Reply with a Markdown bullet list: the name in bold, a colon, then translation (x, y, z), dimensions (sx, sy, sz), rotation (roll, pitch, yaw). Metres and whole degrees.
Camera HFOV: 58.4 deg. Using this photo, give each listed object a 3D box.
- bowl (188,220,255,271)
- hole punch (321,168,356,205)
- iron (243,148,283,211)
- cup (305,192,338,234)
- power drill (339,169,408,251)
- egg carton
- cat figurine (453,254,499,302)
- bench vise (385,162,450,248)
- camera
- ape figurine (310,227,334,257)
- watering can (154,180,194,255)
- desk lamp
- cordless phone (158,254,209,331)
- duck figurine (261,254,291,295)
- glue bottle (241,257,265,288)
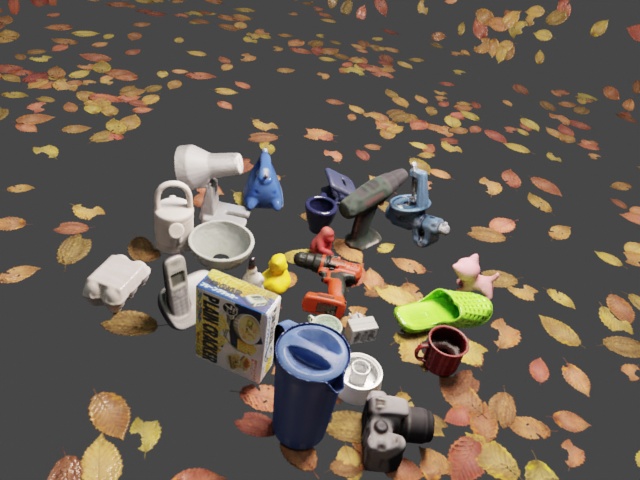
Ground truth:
- **bowl**: translation (-0.253, 0.026, 1.465), dimensions (0.167, 0.075, 0.167), rotation (6, 38, -5)
- **hole punch**: translation (0.060, -0.166, 1.762), dimensions (0.101, 0.091, 0.108), rotation (-1, 40, -13)
- **iron**: translation (-0.167, -0.198, 1.709), dimensions (0.119, 0.141, 0.258), rotation (2, 39, -10)
- **cup**: translation (0.000, -0.073, 1.629), dimensions (0.091, 0.095, 0.117), rotation (9, 38, -1)
- **power drill**: translation (0.141, -0.083, 1.583), dimensions (0.230, 0.208, 0.075), rotation (-25, 50, -36)
- **egg carton**: translation (-0.471, 0.097, 1.330), dimensions (0.107, 0.069, 0.150), rotation (18, 39, 9)
- **cat figurine**: translation (0.404, 0.092, 1.499), dimensions (0.127, 0.118, 0.067), rotation (15, 39, 6)
- **bench vise**: translation (0.294, -0.104, 1.636), dimensions (0.207, 0.220, 0.122), rotation (26, 41, 18)
- **camera**: translation (0.154, 0.366, 1.115), dimensions (0.137, 0.101, 0.143), rotation (7, 38, -4)
- **ape figurine**: translation (0.014, 0.005, 1.538), dimensions (0.076, 0.092, 0.078), rotation (20, 39, 12)
- **watering can**: translation (-0.367, -0.061, 1.451), dimensions (0.101, 0.194, 0.172), rotation (-20, 47, -33)
- **desk lamp**: translation (-0.290, -0.152, 1.566), dimensions (0.203, 0.213, 0.118), rotation (9, 38, -1)
- **cordless phone**: translation (-0.289, 0.098, 1.277), dimensions (0.094, 0.185, 0.148), rotation (33, 44, 26)
- **duck figurine**: translation (-0.108, 0.079, 1.424), dimensions (0.077, 0.086, 0.104), rotation (12, 38, 3)
- **glue bottle**: translation (-0.158, 0.106, 1.308), dimensions (0.078, 0.173, 0.037), rotation (-15, 45, -28)
